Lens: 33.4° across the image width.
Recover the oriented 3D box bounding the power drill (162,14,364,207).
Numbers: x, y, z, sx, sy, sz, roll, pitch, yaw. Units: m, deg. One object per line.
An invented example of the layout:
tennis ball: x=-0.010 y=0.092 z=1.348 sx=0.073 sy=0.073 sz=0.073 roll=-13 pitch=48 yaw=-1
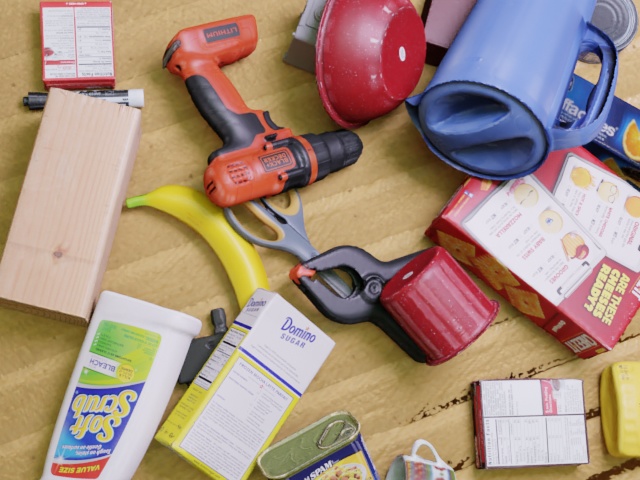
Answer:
power drill: x=-0.062 y=-0.134 z=1.078 sx=0.184 sy=0.057 sz=0.188 roll=-20 pitch=75 yaw=-34

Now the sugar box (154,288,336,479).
sugar box: x=-0.070 y=0.144 z=1.027 sx=0.093 sy=0.048 sz=0.176 roll=43 pitch=72 yaw=-30

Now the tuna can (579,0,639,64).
tuna can: x=0.305 y=-0.240 z=1.175 sx=0.086 sy=0.034 sz=0.086 roll=1 pitch=79 yaw=-8

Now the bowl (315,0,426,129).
bowl: x=0.061 y=-0.188 z=1.067 sx=0.055 sy=0.162 sz=0.162 roll=12 pitch=74 yaw=33

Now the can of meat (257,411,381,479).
can of meat: x=0.003 y=0.226 z=1.017 sx=0.102 sy=0.057 sz=0.084 roll=-27 pitch=111 yaw=-11

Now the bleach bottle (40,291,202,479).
bleach bottle: x=-0.197 y=0.180 z=1.002 sx=0.103 sy=0.068 sz=0.251 roll=15 pitch=82 yaw=14

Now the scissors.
scissors: x=-0.007 y=0.001 z=1.092 sx=0.201 sy=0.016 sz=0.096 roll=32 pitch=55 yaw=-16

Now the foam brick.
foam brick: x=0.135 y=-0.230 z=1.140 sx=0.051 sy=0.053 sz=0.078 roll=17 pitch=78 yaw=-5

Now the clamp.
clamp: x=0.056 y=0.042 z=1.074 sx=0.171 sy=0.039 sz=0.120 roll=24 pitch=68 yaw=-19

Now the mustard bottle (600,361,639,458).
mustard bottle: x=0.388 y=0.174 z=1.093 sx=0.191 sy=0.058 sz=0.096 roll=1 pitch=74 yaw=-7

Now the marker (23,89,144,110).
marker: x=-0.241 y=-0.143 z=1.089 sx=0.121 sy=0.020 sz=0.020 roll=-3 pitch=79 yaw=-8

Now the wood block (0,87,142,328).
wood block: x=-0.241 y=-0.029 z=1.031 sx=0.090 sy=0.090 sz=0.206 roll=14 pitch=77 yaw=-6

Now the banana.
banana: x=-0.104 y=0.009 z=1.072 sx=0.069 sy=0.037 sz=0.198 roll=-45 pitch=86 yaw=6

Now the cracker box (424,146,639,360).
cracker box: x=0.241 y=-0.007 z=1.097 sx=0.213 sy=0.072 sz=0.164 roll=39 pitch=70 yaw=1

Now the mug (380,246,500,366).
mug: x=0.116 y=0.055 z=1.038 sx=0.081 sy=0.093 sz=0.117 roll=48 pitch=35 yaw=-8

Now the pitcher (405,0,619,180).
pitcher: x=0.205 y=-0.185 z=1.054 sx=0.149 sy=0.145 sz=0.242 roll=36 pitch=59 yaw=-14

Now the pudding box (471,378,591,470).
pudding box: x=0.212 y=0.185 z=1.078 sx=0.113 sy=0.039 sz=0.090 roll=-1 pitch=79 yaw=-6

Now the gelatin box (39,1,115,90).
gelatin box: x=-0.248 y=-0.199 z=1.094 sx=0.073 sy=0.030 sz=0.089 roll=-3 pitch=79 yaw=-10
